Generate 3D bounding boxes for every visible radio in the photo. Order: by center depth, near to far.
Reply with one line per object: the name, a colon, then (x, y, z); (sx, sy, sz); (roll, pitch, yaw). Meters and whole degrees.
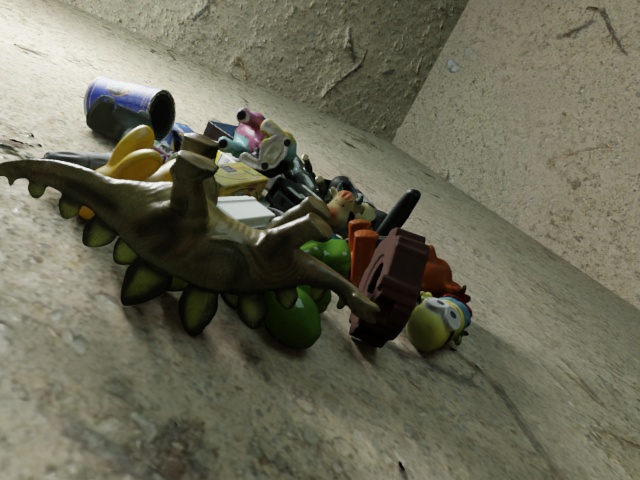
radio: (-0.194, -0.238, 1.378); (0.131, 0.073, 0.229); (33, 17, 19)

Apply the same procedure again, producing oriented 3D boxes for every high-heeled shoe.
high-heeled shoe: (0.106, -0.056, 1.317); (0.248, 0.086, 0.145); (56, -3, 5)

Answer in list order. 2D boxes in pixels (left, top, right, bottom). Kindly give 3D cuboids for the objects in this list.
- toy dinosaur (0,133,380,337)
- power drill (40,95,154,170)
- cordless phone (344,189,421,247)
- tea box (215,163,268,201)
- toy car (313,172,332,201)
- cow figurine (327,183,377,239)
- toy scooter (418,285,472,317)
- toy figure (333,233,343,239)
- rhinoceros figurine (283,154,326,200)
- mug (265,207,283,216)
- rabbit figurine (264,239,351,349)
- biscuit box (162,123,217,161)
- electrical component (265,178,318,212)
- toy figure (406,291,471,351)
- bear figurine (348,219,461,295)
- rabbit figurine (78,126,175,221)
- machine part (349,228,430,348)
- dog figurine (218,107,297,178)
toy dinosaur: (-0.153, -0.010, 0.592); (0.471, 0.198, 0.105); (28, 19, -1)
power drill: (-0.327, -0.145, 0.863); (0.232, 0.086, 0.207); (17, 29, -40)
cordless phone: (0.127, -0.025, 1.073); (0.146, 0.184, 0.089); (5, 34, -52)
tea box: (-0.166, -0.074, 0.921); (0.068, 0.098, 0.169); (32, 17, 10)
toy car: (0.023, -0.133, 1.434); (0.201, 0.056, 0.074); (5, 35, -48)
cow figurine: (0.062, -0.049, 1.137); (0.086, 0.127, 0.195); (33, 16, 24)
toy scooter: (0.241, 0.096, 1.084); (0.184, 0.075, 0.135); (42, 23, 29)
toy figure: (-0.004, -0.004, 1.025); (0.064, 0.057, 0.155); (0, 31, -32)
rhinoceros figurine: (-0.046, -0.148, 1.291); (0.190, 0.073, 0.112); (55, -8, 34)
mug: (-0.066, -0.009, 0.918); (0.110, 0.080, 0.107); (28, 9, 11)
rabbit figurine: (-0.037, 0.060, 0.713); (0.159, 0.121, 0.170); (29, 31, -19)
biscuit box: (-0.278, -0.190, 1.104); (0.063, 0.059, 0.203); (5, 22, -35)
electrical component: (-0.047, -0.077, 1.139); (0.115, 0.058, 0.134); (40, 17, 19)
toy figure: (0.204, 0.140, 0.903); (0.082, 0.089, 0.180); (21, 5, 24)
bear figurine: (0.150, 0.037, 0.961); (0.196, 0.131, 0.120); (0, 16, 0)
rabbit figurine: (-0.243, -0.065, 0.739); (0.173, 0.162, 0.122); (-4, 44, -27)
machine part: (0.096, 0.068, 0.785); (0.056, 0.179, 0.179); (23, 18, -3)
dog figurine: (-0.119, -0.207, 1.172); (0.192, 0.108, 0.219); (31, 9, 8)
